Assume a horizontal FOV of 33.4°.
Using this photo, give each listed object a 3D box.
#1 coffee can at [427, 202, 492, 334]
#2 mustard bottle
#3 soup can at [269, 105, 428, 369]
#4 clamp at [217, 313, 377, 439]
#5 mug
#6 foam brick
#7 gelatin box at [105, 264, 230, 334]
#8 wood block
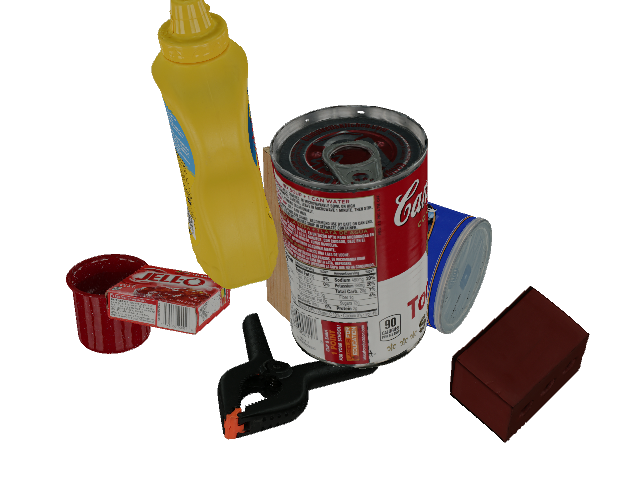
[{"bbox_3d":[0.064,0.009,0.926,0.140,0.103,0.102,20,8,24],"label":"coffee can"},{"bbox_3d":[-0.068,-0.068,0.672,0.058,0.191,0.096,-13,41,-7],"label":"mustard bottle"},{"bbox_3d":[0.015,0.000,0.484,0.068,0.102,0.068,-3,35,2],"label":"soup can"},{"bbox_3d":[-0.036,0.146,1.121,0.165,0.036,0.209,12,26,13],"label":"clamp"},{"bbox_3d":[-0.242,0.069,1.198,0.117,0.081,0.093,23,36,35],"label":"mug"},{"bbox_3d":[0.129,0.081,0.695,0.051,0.078,0.053,39,-24,28],"label":"foam brick"},{"bbox_3d":[-0.134,0.050,0.947,0.089,0.030,0.073,9,20,18],"label":"gelatin box"},{"bbox_3d":[-0.009,-0.010,1.278,0.090,0.206,0.090,-15,31,-27],"label":"wood block"}]
